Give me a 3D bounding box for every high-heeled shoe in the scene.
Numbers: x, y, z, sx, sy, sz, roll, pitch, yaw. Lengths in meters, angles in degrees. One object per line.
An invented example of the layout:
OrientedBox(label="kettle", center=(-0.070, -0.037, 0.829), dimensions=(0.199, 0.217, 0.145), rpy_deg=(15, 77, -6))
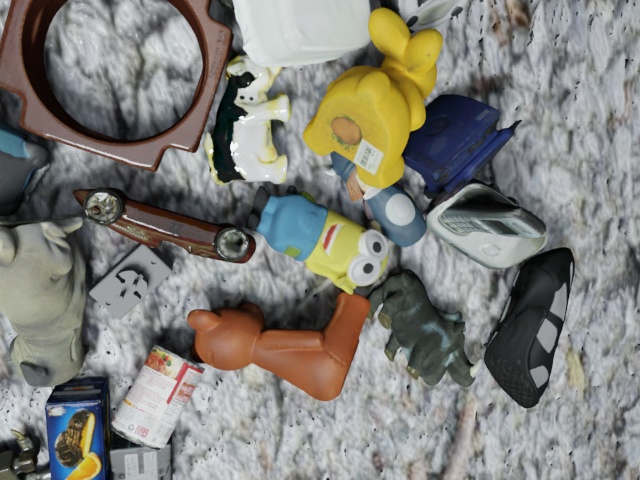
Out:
OrientedBox(label="high-heeled shoe", center=(0.302, 0.124, 0.744), dimensions=(0.145, 0.086, 0.248), rpy_deg=(-42, 136, -20))

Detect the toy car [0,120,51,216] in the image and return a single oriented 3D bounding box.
OrientedBox(label="toy car", center=(-0.358, -0.090, 0.525), dimensions=(0.103, 0.161, 0.109), rpy_deg=(38, 102, 20))

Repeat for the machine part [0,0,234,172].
OrientedBox(label="machine part", center=(-0.205, -0.186, 0.556), dimensions=(0.201, 0.087, 0.201), rpy_deg=(17, 95, -16))

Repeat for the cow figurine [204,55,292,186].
OrientedBox(label="cow figurine", center=(-0.082, -0.145, 0.606), dimensions=(0.098, 0.068, 0.167), rpy_deg=(-1, 101, -7))

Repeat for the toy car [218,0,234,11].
OrientedBox(label="toy car", center=(-0.128, -0.319, 0.564), dimensions=(0.201, 0.056, 0.073), rpy_deg=(36, 98, -16))

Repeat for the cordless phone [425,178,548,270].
OrientedBox(label="cordless phone", center=(0.227, -0.014, 0.644), dimensions=(0.146, 0.184, 0.088), rpy_deg=(32, 88, -17))

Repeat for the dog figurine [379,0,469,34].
OrientedBox(label="dog figurine", center=(0.087, -0.366, 0.587), dimensions=(0.108, 0.191, 0.219), rpy_deg=(-22, 71, -5))

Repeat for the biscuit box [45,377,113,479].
OrientedBox(label="biscuit box", center=(-0.284, 0.272, 0.643), dimensions=(0.063, 0.059, 0.202), rpy_deg=(-1, 102, -13))

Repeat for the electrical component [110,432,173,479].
OrientedBox(label="electrical component", center=(-0.218, 0.256, 0.664), dimensions=(0.075, 0.048, 0.119), rpy_deg=(2, 102, -15))

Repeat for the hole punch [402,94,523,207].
OrientedBox(label="hole punch", center=(0.154, -0.115, 0.646), dimensions=(0.142, 0.116, 0.092), rpy_deg=(-42, 99, -3))

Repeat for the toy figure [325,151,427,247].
OrientedBox(label="toy figure", center=(0.072, -0.059, 0.666), dimensions=(0.154, 0.058, 0.064), rpy_deg=(47, 50, -16))

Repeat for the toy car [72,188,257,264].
OrientedBox(label="toy car", center=(-0.170, -0.014, 0.597), dimensions=(0.202, 0.089, 0.053), rpy_deg=(16, 94, -17))

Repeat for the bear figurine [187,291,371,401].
OrientedBox(label="bear figurine", center=(-0.053, 0.117, 0.654), dimensions=(0.196, 0.132, 0.120), rpy_deg=(17, 135, 12))

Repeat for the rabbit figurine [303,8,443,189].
OrientedBox(label="rabbit figurine", center=(0.073, -0.171, 0.599), dimensions=(0.122, 0.162, 0.173), rpy_deg=(31, 52, 20))

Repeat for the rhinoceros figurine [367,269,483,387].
OrientedBox(label="rhinoceros figurine", center=(0.139, 0.124, 0.715), dimensions=(0.112, 0.073, 0.190), rpy_deg=(-41, 106, -14))

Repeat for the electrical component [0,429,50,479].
OrientedBox(label="electrical component", center=(-0.376, 0.267, 0.631), dimensions=(0.102, 0.045, 0.078), rpy_deg=(-17, 133, -7))

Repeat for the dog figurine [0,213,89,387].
OrientedBox(label="dog figurine", center=(-0.291, 0.074, 0.549), dimensions=(0.121, 0.172, 0.190), rpy_deg=(-5, 95, -2))

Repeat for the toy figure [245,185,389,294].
OrientedBox(label="toy figure", center=(0.000, -0.006, 0.647), dimensions=(0.180, 0.089, 0.082), rpy_deg=(23, 107, -8))
